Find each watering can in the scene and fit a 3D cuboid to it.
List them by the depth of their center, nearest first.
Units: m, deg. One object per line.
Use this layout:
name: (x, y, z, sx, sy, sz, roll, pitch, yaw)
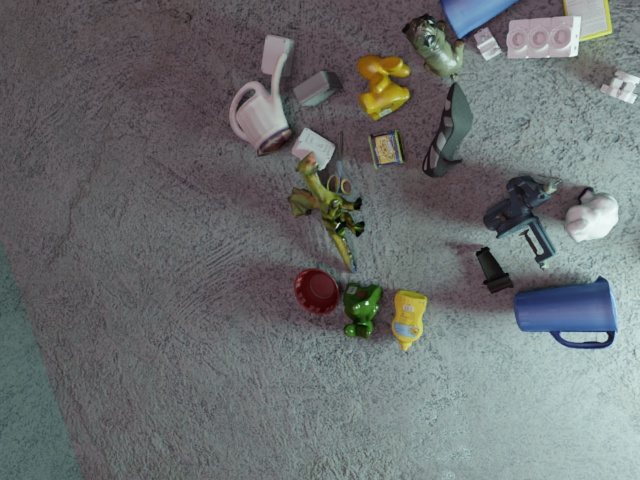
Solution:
watering can: (-0.160, -0.392, 1.570, 0.342, 0.105, 0.224, -32, 90, 45)

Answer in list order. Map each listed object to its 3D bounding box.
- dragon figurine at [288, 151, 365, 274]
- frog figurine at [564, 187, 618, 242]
dragon figurine: (0.005, -0.080, 1.596, 0.245, 0.124, 0.401, 25, 136, 35)
frog figurine: (0.674, -0.051, 1.277, 0.123, 0.161, 0.135, 46, 118, 4)
